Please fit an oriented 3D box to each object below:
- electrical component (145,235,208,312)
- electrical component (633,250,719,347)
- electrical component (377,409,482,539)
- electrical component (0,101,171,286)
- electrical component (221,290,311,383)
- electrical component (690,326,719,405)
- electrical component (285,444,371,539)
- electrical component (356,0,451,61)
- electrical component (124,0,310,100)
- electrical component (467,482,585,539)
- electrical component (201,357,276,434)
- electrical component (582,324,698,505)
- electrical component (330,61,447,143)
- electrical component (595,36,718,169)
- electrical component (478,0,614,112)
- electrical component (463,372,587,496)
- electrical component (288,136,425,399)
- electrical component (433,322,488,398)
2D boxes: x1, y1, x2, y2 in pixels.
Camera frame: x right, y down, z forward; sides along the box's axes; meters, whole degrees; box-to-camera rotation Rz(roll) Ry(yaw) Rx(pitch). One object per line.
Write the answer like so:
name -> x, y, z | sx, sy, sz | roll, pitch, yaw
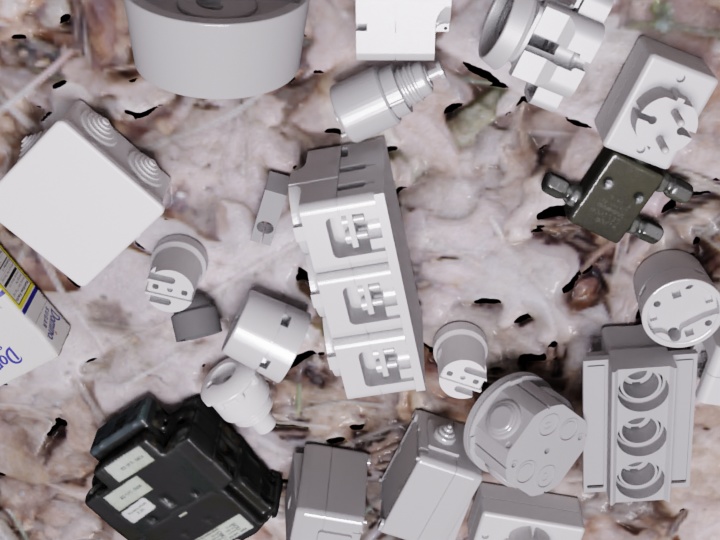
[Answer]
electrical component -> -0.130, 0.003, 0.754 | 0.040, 0.046, 0.040 | 1, 120, 1
electrical component -> 0.220, 0.018, 0.751 | 0.055, 0.047, 0.055 | 1, 120, 1
electrical component -> 0.059, 0.158, 0.829 | 0.061, 0.061, 0.096 | 19, 119, -9
electrical component -> -0.187, -0.052, 0.722 | 0.100, 0.048, 0.100 | -39, 111, 22
electrical component -> -0.068, 0.046, 0.773 | 0.047, 0.055, 0.055 | 26, 118, -9
electrical component -> 0.289, 0.064, 0.773 | 0.089, 0.050, 0.055 | 8, 120, -3
electrical component -> -0.028, 0.188, 0.829 | 0.061, 0.096, 0.061 | 10, 120, -3
electrical component -> 0.026, -0.175, 0.643 | 0.056, 0.050, 0.089 | 1, 120, 2
electrical component -> -0.084, -0.139, 0.637 | 0.108, 0.108, 0.060 | 4, 126, -1
electrical component -> 0.132, 0.216, 0.852 | 0.083, 0.075, 0.047 | 10, 120, -4
electrical component -> -0.086, 0.098, 0.810 | 0.048, 0.048, 0.062 | -24, 123, 15
electrical component -> 0.202, 0.105, 0.792 | 0.079, 0.063, 0.121 | -4, 120, 4
electrical component -> 0.017, -0.112, 0.686 | 0.078, 0.040, 0.040 | -23, 117, 14
electrical component -> 0.187, -0.097, 0.668 | 0.047, 0.076, 0.065 | 19, 119, -9
electrical component -> 0.109, -0.143, 0.655 | 0.057, 0.058, 0.078 | 19, 119, -12
electrical component -> 0.120, 0.119, 0.778 | 0.080, 0.051, 0.080 | -14, 118, -27
electrical component -> 0.000, 0.000, 0.723 | 0.062, 0.089, 0.150 | -9, 119, 7
electrical component -> 0.074, 0.066, 0.784 | 0.040, 0.046, 0.040 | 1, 120, 1
